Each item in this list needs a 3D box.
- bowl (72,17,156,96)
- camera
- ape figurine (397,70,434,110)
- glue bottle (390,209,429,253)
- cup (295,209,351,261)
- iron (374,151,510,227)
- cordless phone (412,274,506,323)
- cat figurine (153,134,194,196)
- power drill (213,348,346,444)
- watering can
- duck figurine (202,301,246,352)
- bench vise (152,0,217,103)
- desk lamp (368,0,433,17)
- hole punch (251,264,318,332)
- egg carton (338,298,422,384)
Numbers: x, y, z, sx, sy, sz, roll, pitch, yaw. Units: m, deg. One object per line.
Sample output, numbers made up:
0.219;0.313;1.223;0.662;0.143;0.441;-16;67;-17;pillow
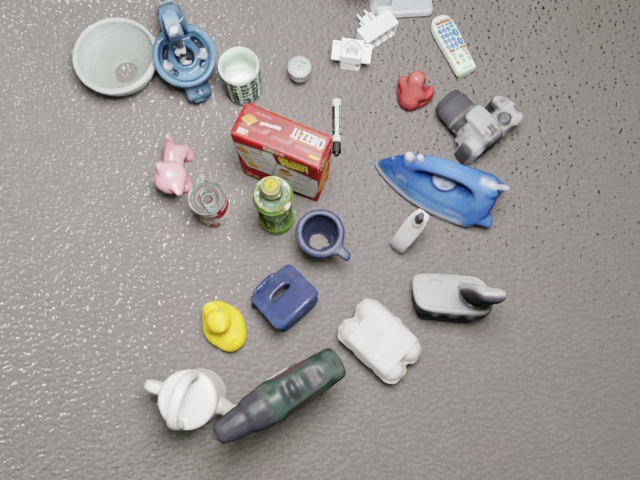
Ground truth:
-0.404;-0.358;1.160;0.167;0.075;0.167;0;78;-2;bowl
0.311;-0.247;1.146;0.143;0.101;0.137;-39;82;-9;camera
0.192;-0.311;1.160;0.078;0.092;0.076;40;80;7;ape figurine
0.172;-0.025;1.059;0.037;0.173;0.078;38;80;6;glue bottle
0.010;0.004;1.088;0.117;0.095;0.092;40;80;6;cup
0.232;-0.120;1.097;0.258;0.141;0.119;21;78;3;iron
0.247;0.096;1.030;0.147;0.185;0.094;1;78;-1;cordless phone
-0.285;-0.138;1.096;0.067;0.118;0.128;-3;78;-2;cat figurine
-0.065;0.265;0.973;0.230;0.208;0.075;-31;81;-8;power drill
-0.214;0.271;0.974;0.173;0.194;0.101;-4;78;-2;watering can
-0.181;0.157;1.054;0.077;0.086;0.104;-34;81;-8;duck figurine
-0.284;-0.389;1.096;0.121;0.220;0.207;-38;82;-8;bench vise
0.140;-0.550;1.146;0.203;0.213;0.118;-5;78;-3;desk lamp
-0.068;0.107;1.066;0.109;0.091;0.101;-43;82;-9;hole punch
0.112;0.186;1.066;0.150;0.069;0.107;41;80;7;egg carton
